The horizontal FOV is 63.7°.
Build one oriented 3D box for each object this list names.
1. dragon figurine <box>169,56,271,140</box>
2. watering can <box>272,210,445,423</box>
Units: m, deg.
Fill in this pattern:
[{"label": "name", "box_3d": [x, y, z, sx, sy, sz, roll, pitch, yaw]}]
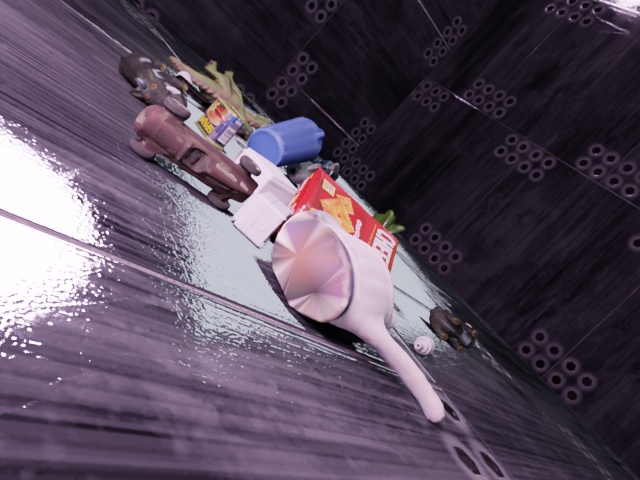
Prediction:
[{"label": "dragon figurine", "box_3d": [-0.281, -0.414, 1.582, 0.245, 0.121, 0.411, 54, 20, 15]}, {"label": "watering can", "box_3d": [0.052, 0.086, 0.710, 0.222, 0.103, 0.354, 24, 33, -55]}]
